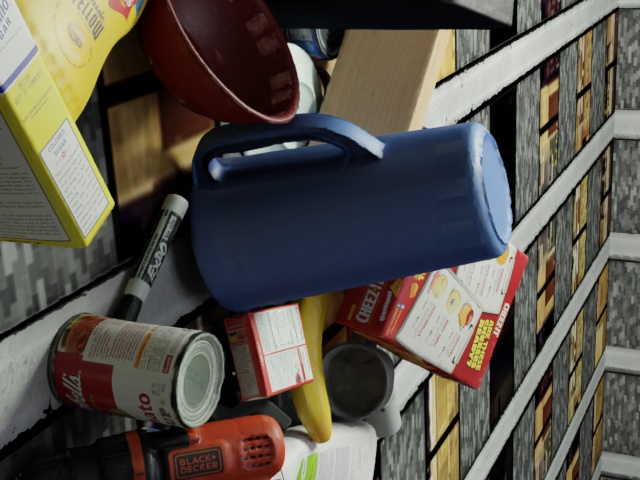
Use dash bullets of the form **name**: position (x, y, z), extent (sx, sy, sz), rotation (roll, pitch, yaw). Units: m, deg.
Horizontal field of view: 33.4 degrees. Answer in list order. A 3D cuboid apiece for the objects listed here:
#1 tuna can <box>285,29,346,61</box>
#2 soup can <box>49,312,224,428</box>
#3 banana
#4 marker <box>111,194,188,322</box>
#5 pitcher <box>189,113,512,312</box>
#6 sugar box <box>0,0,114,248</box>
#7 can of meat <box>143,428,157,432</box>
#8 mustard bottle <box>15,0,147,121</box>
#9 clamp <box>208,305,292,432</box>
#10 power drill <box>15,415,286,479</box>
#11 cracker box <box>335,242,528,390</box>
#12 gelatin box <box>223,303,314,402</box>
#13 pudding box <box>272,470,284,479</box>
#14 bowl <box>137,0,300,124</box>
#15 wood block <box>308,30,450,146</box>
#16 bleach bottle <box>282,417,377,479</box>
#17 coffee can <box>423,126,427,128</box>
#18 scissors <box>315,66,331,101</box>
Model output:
- **tuna can**: position (-0.001, -0.216, 1.032), extent (0.086, 0.034, 0.086), rotation (6, 90, -66)
- **soup can**: position (-0.126, 0.090, 0.739), extent (0.068, 0.102, 0.068), rotation (6, 90, -66)
- **banana**: position (-0.004, 0.100, 1.058), extent (0.037, 0.069, 0.197), rotation (-42, -149, 55)
- **marker**: position (-0.130, 0.018, 0.814), extent (0.020, 0.020, 0.121), rotation (63, 39, -50)
- **pitcher**: position (0.022, -0.029, 0.859), extent (0.149, 0.243, 0.145), rotation (3, 78, -68)
- **sugar box**: position (-0.187, -0.074, 0.577), extent (0.048, 0.093, 0.176), rotation (-64, 149, -41)
- **can of meat**: position (-0.110, 0.199, 0.819), extent (0.057, 0.084, 0.102), rotation (55, 47, -55)
- **mustard bottle**: position (-0.152, -0.165, 0.679), extent (0.191, 0.058, 0.096), rotation (-67, 148, -34)
- **clamp**: position (-0.070, 0.135, 0.948), extent (0.171, 0.039, 0.120), rotation (-26, 106, -60)
- **power drill**: position (-0.105, 0.221, 0.728), extent (0.057, 0.184, 0.187), rotation (173, -90, -73)
- **cracker box**: position (0.124, 0.051, 1.132), extent (0.213, 0.072, 0.164), rotation (32, 78, -50)
- **gelatin box**: position (-0.044, 0.097, 0.933), extent (0.089, 0.030, 0.073), rotation (-5, 81, -63)
- **pudding box**: position (-0.069, 0.221, 0.892), extent (0.089, 0.039, 0.113), rotation (0, 71, -47)
- **bowl**: position (-0.084, -0.145, 0.791), extent (0.162, 0.055, 0.162), rotation (44, 30, -34)
- **wood block**: position (0.058, -0.140, 1.045), extent (0.090, 0.091, 0.206), rotation (72, 34, -72)
- **bleach bottle**: position (-0.024, 0.224, 1.048), extent (0.250, 0.068, 0.102), rotation (21, 74, -63)
- **coffee can**: position (0.094, -0.044, 1.197), extent (0.102, 0.103, 0.140), rotation (-56, 144, -46)
- **scissors**: position (0.018, -0.117, 1.119), extent (0.201, 0.016, 0.096), rotation (36, 65, -62)
